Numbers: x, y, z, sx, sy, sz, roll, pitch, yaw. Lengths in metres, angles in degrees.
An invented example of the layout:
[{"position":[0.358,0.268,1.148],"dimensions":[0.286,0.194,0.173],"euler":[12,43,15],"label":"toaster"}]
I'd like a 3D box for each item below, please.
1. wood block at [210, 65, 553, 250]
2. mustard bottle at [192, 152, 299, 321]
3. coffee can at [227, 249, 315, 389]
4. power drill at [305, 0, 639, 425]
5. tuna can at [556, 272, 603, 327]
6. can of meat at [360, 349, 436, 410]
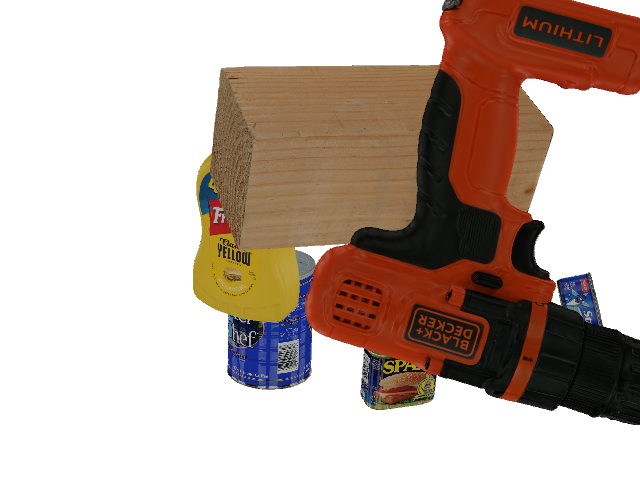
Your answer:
[{"position":[0.038,-0.060,0.724],"dimensions":[0.205,0.090,0.091],"euler":[-4,40,-18],"label":"wood block"},{"position":[-0.061,-0.028,0.925],"dimensions":[0.096,0.192,0.058],"euler":[16,28,22],"label":"mustard bottle"},{"position":[-0.059,0.090,1.259],"dimensions":[0.103,0.140,0.103],"euler":[2,20,-1],"label":"coffee can"},{"position":[0.102,-0.016,0.504],"dimensions":[0.184,0.188,0.057],"euler":[16,5,1],"label":"power drill"},{"position":[0.253,0.076,1.030],"dimensions":[0.034,0.086,0.086],"euler":[-12,-3,13],"label":"tuna can"},{"position":[0.104,0.169,1.395],"dimensions":[0.102,0.084,0.057],"euler":[-4,24,-18],"label":"can of meat"}]
